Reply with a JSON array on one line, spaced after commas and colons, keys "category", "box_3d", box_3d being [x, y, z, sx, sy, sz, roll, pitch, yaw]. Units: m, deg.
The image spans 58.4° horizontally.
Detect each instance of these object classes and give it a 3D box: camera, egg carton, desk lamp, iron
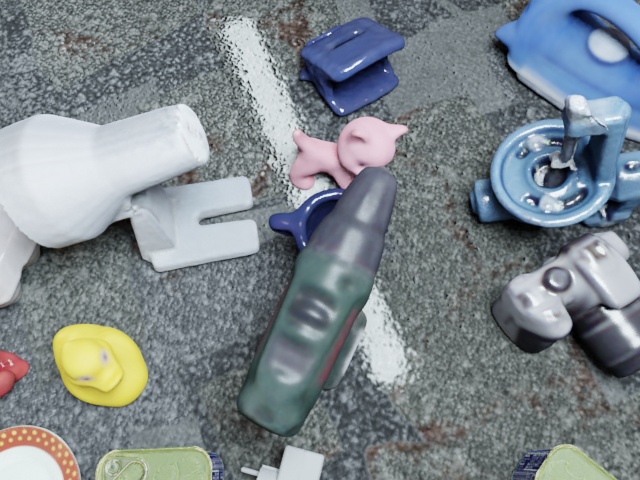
[{"category": "camera", "box_3d": [0.275, 0.074, 0.581, 0.143, 0.101, 0.136, -29, 72, -10]}, {"category": "egg carton", "box_3d": [-0.359, -0.002, 0.628, 0.107, 0.069, 0.150, 13, 70, 5]}, {"category": "desk lamp", "box_3d": [-0.177, -0.052, 0.570, 0.203, 0.213, 0.118, -11, 69, -4]}, {"category": "iron", "box_3d": [0.344, -0.224, 0.673, 0.258, 0.141, 0.119, 41, 74, 14]}]

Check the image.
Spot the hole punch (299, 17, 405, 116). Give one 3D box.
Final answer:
[{"category": "hole punch", "box_3d": [0.036, -0.225, 0.701, 0.109, 0.091, 0.101, -32, 72, -11]}]

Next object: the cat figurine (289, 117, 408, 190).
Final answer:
[{"category": "cat figurine", "box_3d": [0.029, -0.102, 0.640, 0.127, 0.118, 0.067, 9, 69, 4]}]

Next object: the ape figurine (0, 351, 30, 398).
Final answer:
[{"category": "ape figurine", "box_3d": [-0.350, 0.124, 0.568, 0.076, 0.092, 0.077, -26, 71, -9]}]

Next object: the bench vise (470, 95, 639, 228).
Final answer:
[{"category": "bench vise", "box_3d": [0.273, -0.089, 0.579, 0.207, 0.220, 0.121, -19, 70, -7]}]

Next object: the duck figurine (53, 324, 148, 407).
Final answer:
[{"category": "duck figurine", "box_3d": [-0.230, 0.120, 0.572, 0.104, 0.086, 0.077, 34, 73, 12]}]

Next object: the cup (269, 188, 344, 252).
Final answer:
[{"category": "cup", "box_3d": [0.006, 0.002, 0.612, 0.117, 0.095, 0.092, 8, 69, 3]}]

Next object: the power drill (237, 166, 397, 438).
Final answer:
[{"category": "power drill", "box_3d": [0.004, 0.067, 0.527, 0.075, 0.208, 0.230, 23, 71, 9]}]
